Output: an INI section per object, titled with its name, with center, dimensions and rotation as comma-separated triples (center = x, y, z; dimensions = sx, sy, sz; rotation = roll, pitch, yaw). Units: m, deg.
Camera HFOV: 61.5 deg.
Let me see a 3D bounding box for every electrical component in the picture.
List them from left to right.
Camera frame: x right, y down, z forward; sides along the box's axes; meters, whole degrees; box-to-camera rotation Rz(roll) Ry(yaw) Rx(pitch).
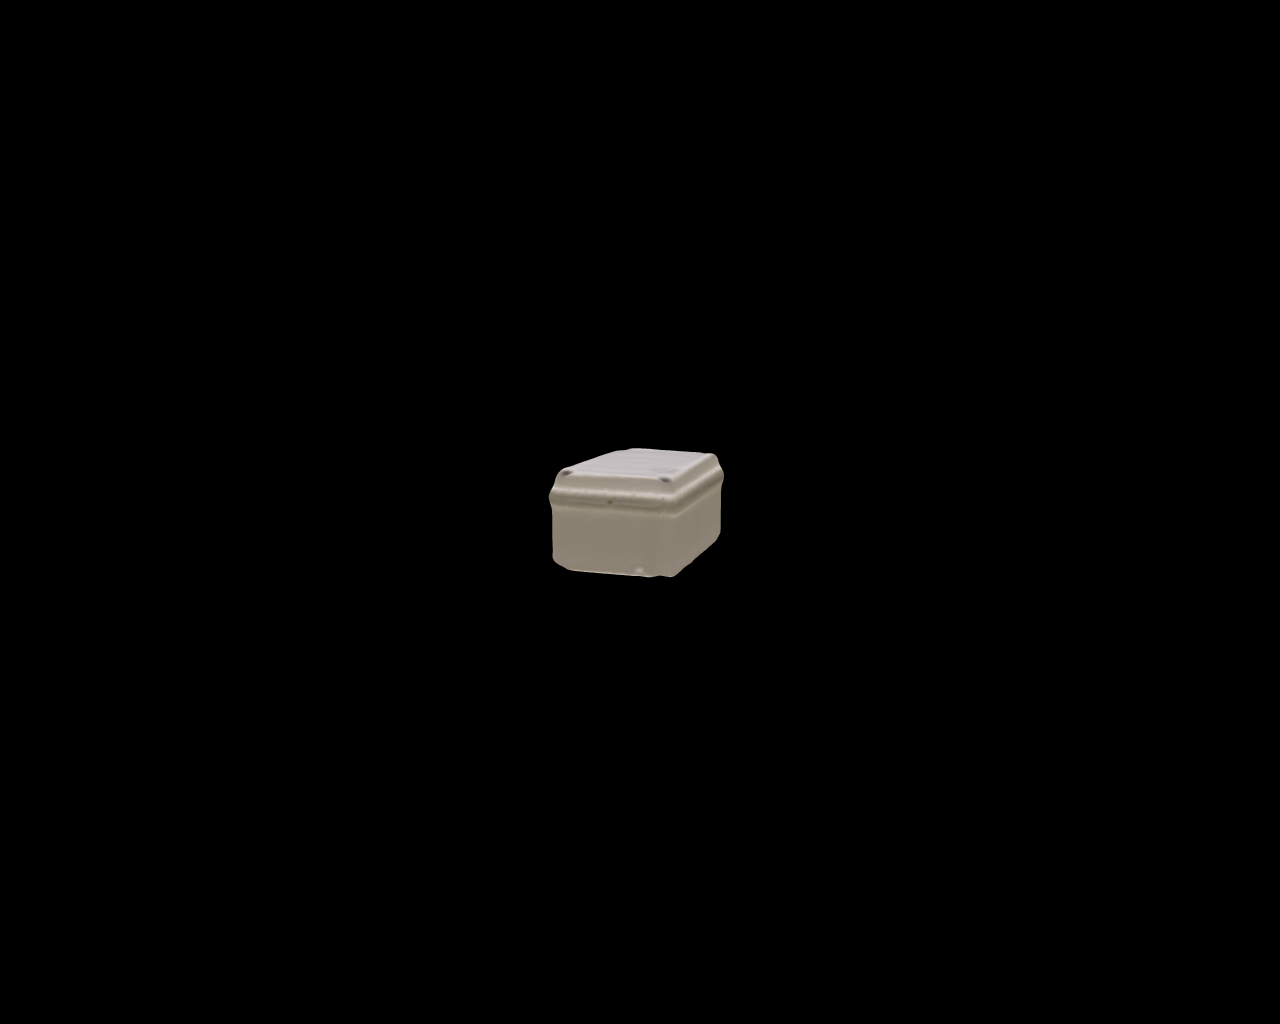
[electrical component]
center = 0.001, -0.003, 0.650
dimensions = 0.078, 0.057, 0.113
rotation = 4, 13, 19
